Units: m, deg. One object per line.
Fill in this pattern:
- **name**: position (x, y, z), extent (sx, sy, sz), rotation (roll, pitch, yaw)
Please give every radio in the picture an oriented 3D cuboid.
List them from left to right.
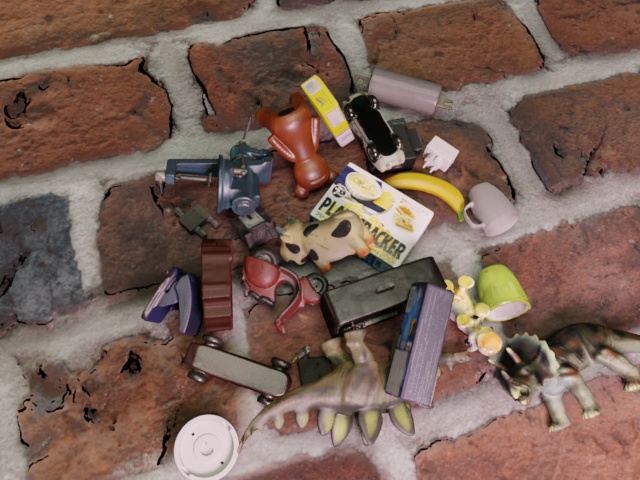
- **radio**: position (0.116, 0.113, 1.034), extent (0.230, 0.131, 0.073), rotation (-16, 69, -12)

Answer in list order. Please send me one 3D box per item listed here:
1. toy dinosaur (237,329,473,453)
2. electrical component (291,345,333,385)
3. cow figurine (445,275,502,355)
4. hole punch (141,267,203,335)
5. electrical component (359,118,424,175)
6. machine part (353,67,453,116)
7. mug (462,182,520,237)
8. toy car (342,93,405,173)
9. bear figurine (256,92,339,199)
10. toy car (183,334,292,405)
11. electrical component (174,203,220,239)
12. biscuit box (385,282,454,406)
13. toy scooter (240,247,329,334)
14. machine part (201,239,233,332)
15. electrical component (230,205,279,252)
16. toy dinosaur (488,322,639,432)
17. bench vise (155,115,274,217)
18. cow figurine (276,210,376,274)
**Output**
- **toy dinosaur**: position (0.075, 0.261, 0.959), extent (0.471, 0.105, 0.198), rotation (-5, 68, -19)
- **electrical component**: position (-0.014, 0.250, 1.009), extent (0.078, 0.045, 0.102), rotation (-3, 66, -5)
- **cow figurine**: position (0.290, 0.157, 1.040), extent (0.068, 0.098, 0.167), rotation (-19, 56, -3)
- **hole punch**: position (-0.257, 0.118, 1.006), extent (0.092, 0.142, 0.115), rotation (26, 80, 8)
- **electrical component**: position (0.164, -0.214, 1.227), extent (0.134, 0.058, 0.115), rotation (-11, 69, -9)
- **machine part**: position (0.199, -0.355, 1.283), extent (0.243, 0.079, 0.079), rotation (16, 66, 4)
- **mug**: position (0.360, -0.067, 1.171), extent (0.110, 0.080, 0.107), rotation (-19, 58, -8)
- **toy car**: position (0.116, -0.240, 1.175), extent (0.073, 0.056, 0.202), rotation (-24, 68, -7)
- **bear figurine**: position (-0.042, -0.200, 1.165), extent (0.120, 0.195, 0.132), rotation (-28, 36, -4)
- **toy car**: position (-0.151, 0.241, 0.997), extent (0.202, 0.053, 0.089), rotation (18, 76, -1)
- **electrical component**: position (-0.262, -0.047, 1.135), extent (0.094, 0.021, 0.063), rotation (39, 68, 13)
- **biscuit box**: position (0.173, 0.175, 0.927), extent (0.063, 0.059, 0.202), rotation (21, 77, -19)
- **toy scooter**: position (-0.084, 0.103, 1.056), extent (0.184, 0.075, 0.135), rotation (25, 74, 6)
- **machine part**: position (-0.190, 0.085, 1.004), extent (0.056, 0.179, 0.179), rotation (-2, 66, -9)
- **electrical component**: position (-0.146, -0.035, 1.121), extent (0.075, 0.047, 0.119), rotation (-32, 42, -20)
- **toy dinosaur**: position (0.496, 0.227, 1.030), extent (0.405, 0.131, 0.192), rotation (-22, 70, -20)
- **bench vise**: position (-0.217, -0.143, 1.121), extent (0.241, 0.128, 0.224), rotation (2, 56, -12)
- **cow figurine**: position (-0.002, -0.003, 1.063), extent (0.127, 0.195, 0.085), rotation (59, 33, -12)
